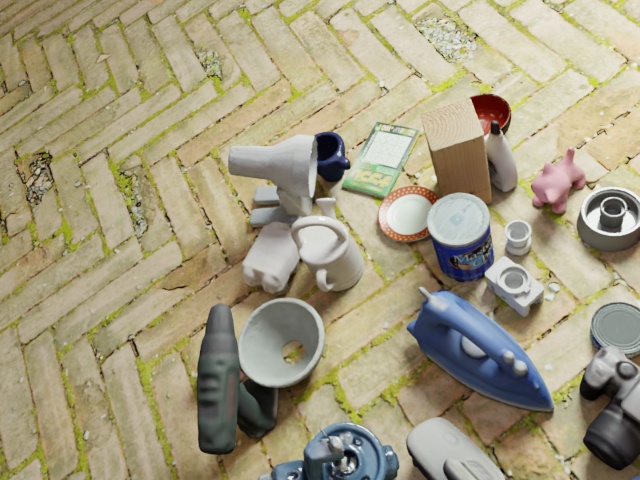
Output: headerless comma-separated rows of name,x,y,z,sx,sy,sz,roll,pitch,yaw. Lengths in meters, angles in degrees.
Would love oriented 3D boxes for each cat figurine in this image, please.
cat figurine,0.418,-0.108,1.014,0.067,0.118,0.128,29,74,31

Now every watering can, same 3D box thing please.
watering can,0.008,0.004,1.053,0.101,0.194,0.172,-24,55,6

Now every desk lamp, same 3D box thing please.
desk lamp,-0.081,-0.117,1.145,0.202,0.214,0.118,-3,60,19

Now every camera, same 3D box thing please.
camera,0.427,0.243,0.814,0.137,0.101,0.142,-44,56,-8

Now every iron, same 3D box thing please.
iron,0.254,0.165,0.899,0.257,0.142,0.119,36,78,33

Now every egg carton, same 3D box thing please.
egg carton,-0.087,0.035,1.146,0.107,0.070,0.150,16,68,28

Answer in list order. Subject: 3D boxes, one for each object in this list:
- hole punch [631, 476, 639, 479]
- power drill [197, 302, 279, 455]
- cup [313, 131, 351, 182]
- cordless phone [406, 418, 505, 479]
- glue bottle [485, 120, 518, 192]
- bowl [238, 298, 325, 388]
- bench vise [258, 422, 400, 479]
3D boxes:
hole punch,0.410,0.372,0.749,0.108,0.091,0.101,-34,55,-1
power drill,-0.141,0.245,0.957,0.075,0.209,0.229,-8,58,16
cup,0.028,-0.161,1.204,0.117,0.095,0.092,33,76,32
cordless phone,0.184,0.311,0.812,0.094,0.185,0.147,-45,56,-9
glue bottle,0.323,-0.161,1.047,0.037,0.173,0.078,-37,55,-3
bowl,-0.061,0.194,1.039,0.167,0.075,0.167,-9,58,15
bench vise,0.002,0.344,0.838,0.207,0.220,0.121,-33,55,0
